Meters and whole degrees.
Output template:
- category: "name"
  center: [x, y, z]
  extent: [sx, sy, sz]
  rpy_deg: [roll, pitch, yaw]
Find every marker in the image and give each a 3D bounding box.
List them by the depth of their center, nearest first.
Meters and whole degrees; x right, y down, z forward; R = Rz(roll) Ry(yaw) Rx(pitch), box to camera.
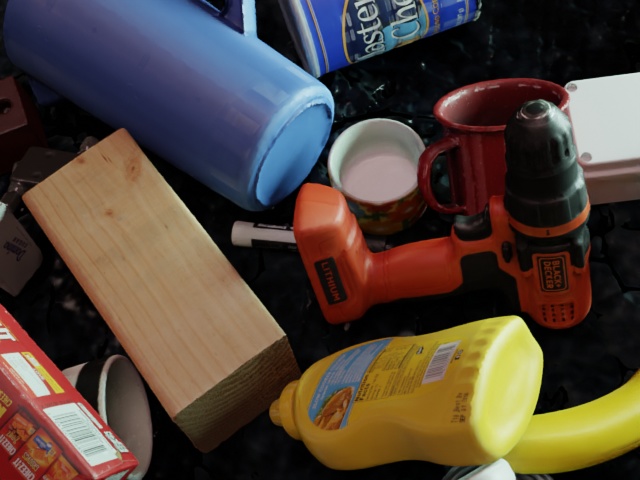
- category: "marker"
  center: [-0.005, 0.001, 0.788]
  extent: [0.121, 0.020, 0.020]
  rpy_deg: [6, 65, 12]

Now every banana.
- category: "banana"
  center: [0.180, 0.106, 0.682]
  extent: [0.197, 0.037, 0.070]
  rpy_deg: [-27, 52, -25]

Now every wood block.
- category: "wood block"
  center: [-0.111, 0.034, 0.749]
  extent: [0.090, 0.091, 0.206]
  rpy_deg: [-36, 64, -10]

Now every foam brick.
- category: "foam brick"
  center: [-0.265, -0.086, 0.854]
  extent: [0.078, 0.051, 0.053]
  rpy_deg: [-22, 63, -3]

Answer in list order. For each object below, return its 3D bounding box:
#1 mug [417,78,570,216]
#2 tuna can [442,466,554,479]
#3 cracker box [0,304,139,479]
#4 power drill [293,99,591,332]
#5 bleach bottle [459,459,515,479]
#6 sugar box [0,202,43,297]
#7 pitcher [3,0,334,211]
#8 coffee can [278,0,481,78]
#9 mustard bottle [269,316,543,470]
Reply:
- category: "mug"
  center: [0.119, -0.055, 0.743]
  extent: [0.117, 0.081, 0.093]
  rpy_deg: [-23, 29, -23]
- category: "tuna can"
  center: [0.113, 0.180, 0.673]
  extent: [0.086, 0.034, 0.086]
  rpy_deg: [-3, 63, 7]
- category: "cracker box"
  center: [-0.239, 0.156, 0.657]
  extent: [0.164, 0.072, 0.214]
  rpy_deg: [44, 100, 15]
- category: "power drill"
  center: [0.081, -0.007, 0.699]
  extent: [0.188, 0.184, 0.057]
  rpy_deg: [-4, 43, 16]
- category: "bleach bottle"
  center: [0.124, 0.257, 0.595]
  extent: [0.103, 0.068, 0.251]
  rpy_deg: [-32, 78, 10]
- category: "sugar box"
  center: [-0.297, -0.030, 0.808]
  extent: [0.176, 0.093, 0.048]
  rpy_deg: [26, 69, 19]
- category: "pitcher"
  center: [-0.107, -0.136, 0.808]
  extent: [0.243, 0.149, 0.144]
  rpy_deg: [34, 63, 19]
- category: "coffee can"
  center: [0.041, -0.197, 0.834]
  extent: [0.140, 0.103, 0.103]
  rpy_deg: [-20, 62, -2]
- category: "mustard bottle"
  center: [0.040, 0.101, 0.673]
  extent: [0.192, 0.058, 0.096]
  rpy_deg: [-14, 32, 41]
